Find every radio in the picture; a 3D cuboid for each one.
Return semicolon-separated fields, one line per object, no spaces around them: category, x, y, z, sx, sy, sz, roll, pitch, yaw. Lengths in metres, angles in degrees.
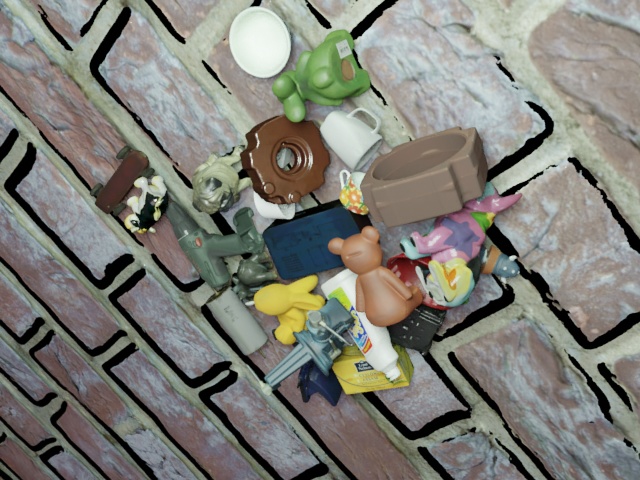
radio;-0.002;-0.003;1.152;0.230;0.073;0.131;-16;108;27

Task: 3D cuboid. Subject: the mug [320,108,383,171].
mug;0.059;-0.203;1.015;0.107;0.081;0.109;41;130;9

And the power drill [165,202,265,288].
power drill;-0.243;-0.009;1.242;0.207;0.086;0.231;-20;100;25

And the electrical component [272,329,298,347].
electrical component;-0.053;0.220;1.305;0.119;0.048;0.074;-10;111;27

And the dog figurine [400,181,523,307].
dog figurine;0.269;-0.004;0.959;0.219;0.108;0.191;-28;80;-7

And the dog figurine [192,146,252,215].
dog figurine;-0.235;-0.105;1.122;0.172;0.190;0.121;-29;103;33

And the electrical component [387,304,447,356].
electrical component;0.194;0.176;1.174;0.134;0.058;0.114;22;121;10

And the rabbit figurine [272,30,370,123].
rabbit figurine;-0.018;-0.278;0.980;0.170;0.159;0.121;-9;123;43

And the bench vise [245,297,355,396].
bench vise;-0.030;0.235;1.124;0.129;0.240;0.223;48;169;17

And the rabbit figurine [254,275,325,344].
rabbit figurine;-0.069;0.147;1.191;0.162;0.122;0.173;-23;147;23

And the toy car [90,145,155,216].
toy car;-0.473;-0.139;1.285;0.089;0.053;0.202;40;121;-13

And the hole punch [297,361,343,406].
hole punch;0.006;0.325;1.292;0.092;0.142;0.115;5;132;22

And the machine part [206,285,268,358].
machine part;-0.206;0.200;1.340;0.079;0.079;0.243;-26;104;31

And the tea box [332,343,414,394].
tea box;0.123;0.295;1.261;0.170;0.068;0.098;-19;108;30

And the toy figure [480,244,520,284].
toy figure;0.313;0.031;1.048;0.155;0.058;0.064;21;135;6

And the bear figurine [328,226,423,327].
bear figurine;0.107;0.067;1.055;0.120;0.132;0.195;-25;90;23

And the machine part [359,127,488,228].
machine part;0.184;-0.110;0.938;0.201;0.201;0.087;-14;114;27

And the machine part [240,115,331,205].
machine part;-0.064;-0.157;1.041;0.056;0.179;0.179;9;128;62

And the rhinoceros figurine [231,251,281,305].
rhinoceros figurine;-0.149;0.096;1.231;0.073;0.112;0.190;61;166;17

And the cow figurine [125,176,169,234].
cow figurine;-0.407;-0.064;1.266;0.098;0.068;0.167;57;132;26
